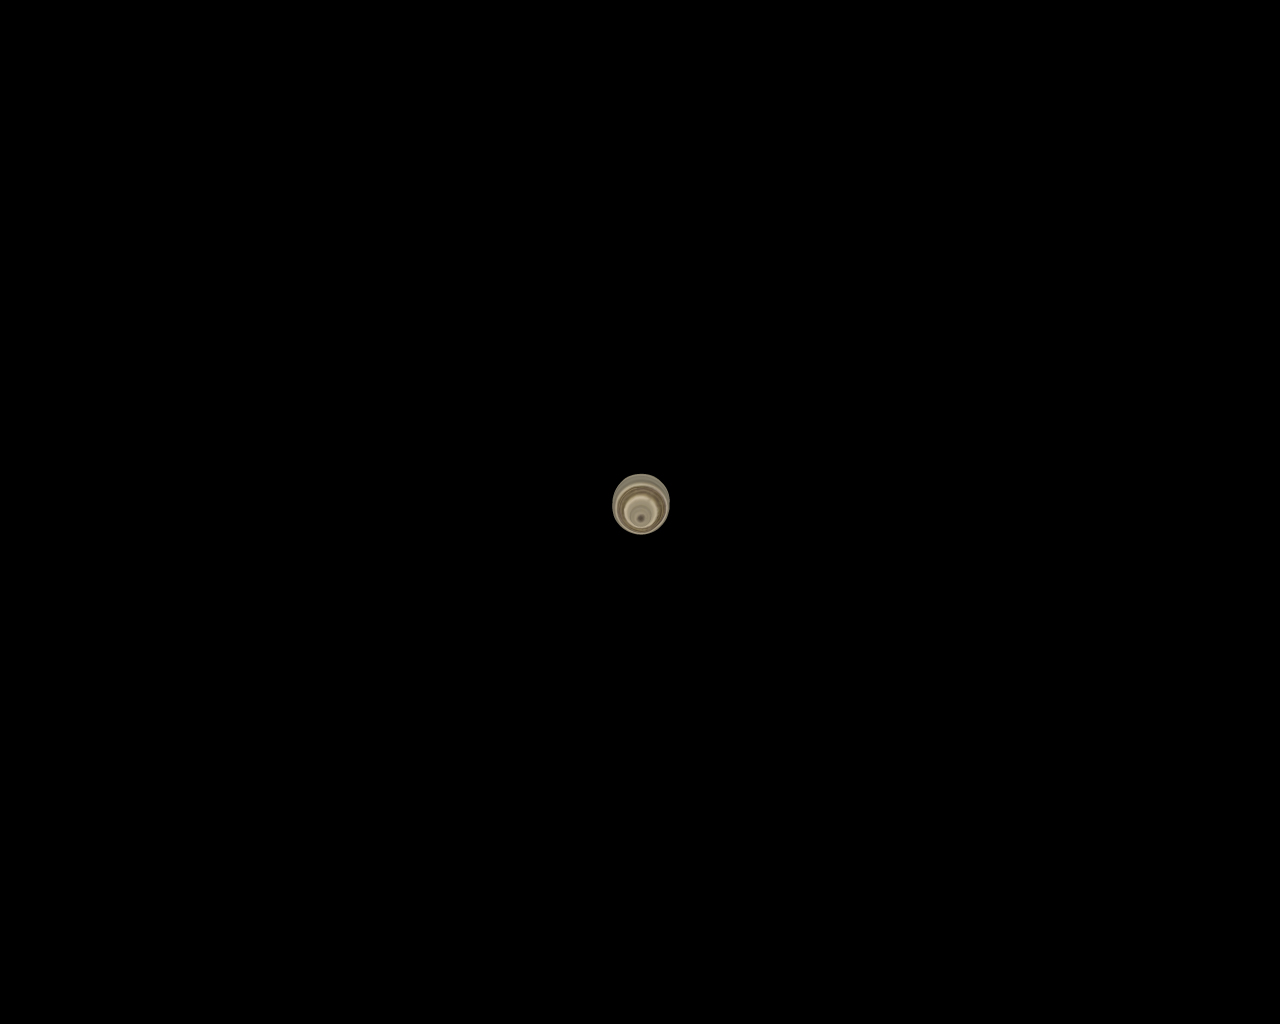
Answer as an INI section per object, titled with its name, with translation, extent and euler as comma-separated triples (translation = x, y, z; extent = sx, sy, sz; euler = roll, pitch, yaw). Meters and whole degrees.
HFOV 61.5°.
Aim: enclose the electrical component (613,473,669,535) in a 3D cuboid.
[electrical component]
translation = 0.001, -0.003, 0.650
extent = 0.035, 0.035, 0.061
euler = 0, 12, 0
